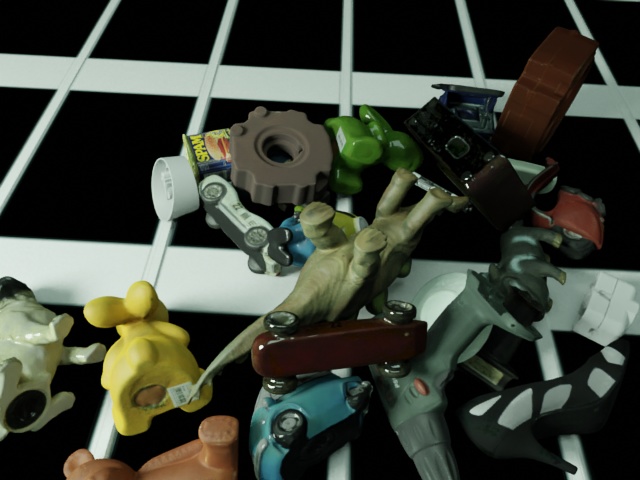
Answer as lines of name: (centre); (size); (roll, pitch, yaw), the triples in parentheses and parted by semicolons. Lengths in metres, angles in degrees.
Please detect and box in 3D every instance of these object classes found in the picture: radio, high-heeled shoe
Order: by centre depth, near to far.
high-heeled shoe: (0.286, 0.185, 0.678); (0.145, 0.086, 0.249); (23, 45, 34)
radio: (0.232, -0.126, 0.857); (0.073, 0.131, 0.230); (-42, 43, 11)

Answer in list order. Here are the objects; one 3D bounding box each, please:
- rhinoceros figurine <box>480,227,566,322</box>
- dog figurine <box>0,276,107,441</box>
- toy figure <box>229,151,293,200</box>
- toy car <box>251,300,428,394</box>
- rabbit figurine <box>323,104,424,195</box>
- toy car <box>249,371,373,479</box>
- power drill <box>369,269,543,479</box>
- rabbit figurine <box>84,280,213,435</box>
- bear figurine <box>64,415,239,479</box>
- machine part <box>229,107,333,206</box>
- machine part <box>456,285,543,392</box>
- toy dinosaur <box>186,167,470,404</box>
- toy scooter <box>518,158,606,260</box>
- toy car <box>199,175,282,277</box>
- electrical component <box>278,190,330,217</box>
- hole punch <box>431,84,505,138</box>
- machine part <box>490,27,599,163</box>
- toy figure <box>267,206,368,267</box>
rhinoceros figurine: (0.290, 0.054, 0.778); (0.112, 0.073, 0.190); (18, 52, 10)
dog figurine: (-0.398, 0.142, 0.677); (0.191, 0.121, 0.172); (16, 47, 28)
toy figure: (-0.090, -0.114, 0.911); (0.154, 0.064, 0.057); (-45, 102, -26)
toy car: (0.023, 0.116, 0.601); (0.202, 0.089, 0.053); (-5, 18, -16)
rabbit figurine: (0.092, -0.155, 0.938); (0.170, 0.121, 0.159); (2, 41, -24)
toy car: (-0.021, 0.199, 0.627); (0.162, 0.109, 0.103); (-25, 48, -27)
power drill: (0.158, 0.152, 0.637); (0.086, 0.207, 0.232); (19, 28, -41)
rabbit figurine: (-0.225, 0.126, 0.667); (0.122, 0.162, 0.173); (-24, 37, -5)
bear figurine: (-0.183, 0.258, 0.561); (0.196, 0.131, 0.120); (5, 48, -6)
machine part: (-0.063, -0.135, 0.862); (0.179, 0.056, 0.179); (5, 58, -8)
machine part: (0.236, 0.128, 0.696); (0.084, 0.039, 0.138); (31, 101, 25)
toy dinosaur: (0.032, 0.046, 0.689); (0.471, 0.198, 0.105); (-26, 51, -29)
toy scooter: (0.375, -0.059, 0.856); (0.184, 0.075, 0.135); (31, 80, 27)
toy car: (-0.121, -0.023, 0.823); (0.056, 0.073, 0.202); (-33, 59, -25)
electrical component: (-0.028, -0.080, 0.892); (0.102, 0.045, 0.078); (-35, 58, -26)
hole punch: (0.284, -0.253, 1.033); (0.142, 0.092, 0.116); (5, 21, 5)
machine part: (0.395, -0.249, 0.948); (0.087, 0.200, 0.201); (30, 55, 18)
toy figure: (-0.001, -0.006, 0.773); (0.180, 0.082, 0.089); (-7, 42, -45)
